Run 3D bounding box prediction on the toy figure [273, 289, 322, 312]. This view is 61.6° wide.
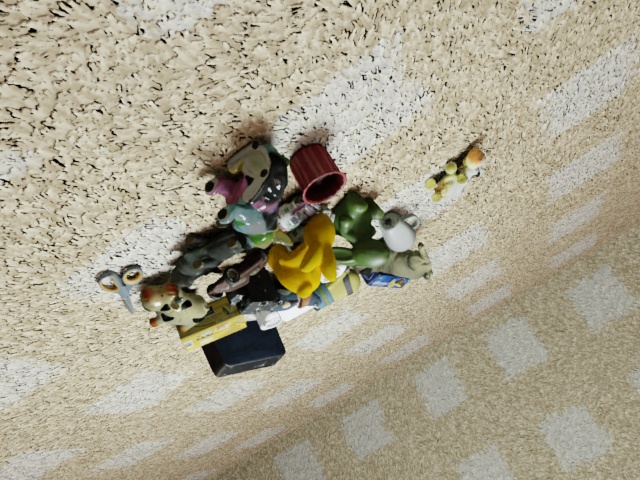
[{"bbox_3d":[-0.067,0.154,1.383,0.154,0.064,0.057,-4,135,-21],"label":"toy figure"}]

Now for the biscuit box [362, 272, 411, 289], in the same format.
[{"bbox_3d":[0.209,0.109,1.687,0.202,0.063,0.059,8,134,-50],"label":"biscuit box"}]

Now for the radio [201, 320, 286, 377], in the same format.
[{"bbox_3d":[-0.219,0.311,1.562,0.229,0.131,0.073,-3,142,-41],"label":"radio"}]

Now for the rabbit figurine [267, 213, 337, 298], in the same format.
[{"bbox_3d":[-0.025,0.026,1.145,0.122,0.162,0.173,21,110,-23],"label":"rabbit figurine"}]

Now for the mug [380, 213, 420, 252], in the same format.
[{"bbox_3d":[0.211,-0.031,1.422,0.109,0.081,0.107,-33,145,12],"label":"mug"}]

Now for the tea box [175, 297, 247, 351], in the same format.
[{"bbox_3d":[-0.284,0.215,1.399,0.170,0.068,0.098,-22,154,-15],"label":"tea box"}]

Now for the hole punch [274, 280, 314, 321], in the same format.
[{"bbox_3d":[-0.083,0.139,1.458,0.142,0.092,0.115,-25,124,-1],"label":"hole punch"}]

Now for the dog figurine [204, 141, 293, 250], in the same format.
[{"bbox_3d":[-0.103,-0.065,1.008,0.191,0.109,0.219,-41,149,8],"label":"dog figurine"}]

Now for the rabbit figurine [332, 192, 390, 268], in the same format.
[{"bbox_3d":[0.087,-0.003,1.246,0.159,0.170,0.121,-37,152,16],"label":"rabbit figurine"}]

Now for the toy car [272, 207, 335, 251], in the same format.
[{"bbox_3d":[-0.043,-0.006,1.246,0.073,0.056,0.201,5,139,-47],"label":"toy car"}]

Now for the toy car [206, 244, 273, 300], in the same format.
[{"bbox_3d":[-0.171,0.070,1.187,0.089,0.053,0.202,-37,-177,36],"label":"toy car"}]

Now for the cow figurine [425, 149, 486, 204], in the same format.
[{"bbox_3d":[0.351,-0.157,1.339,0.167,0.068,0.098,-39,157,28],"label":"cow figurine"}]

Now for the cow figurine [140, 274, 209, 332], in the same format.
[{"bbox_3d":[-0.327,0.144,1.215,0.127,0.085,0.194,-30,152,17],"label":"cow figurine"}]

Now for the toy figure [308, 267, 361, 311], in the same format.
[{"bbox_3d":[0.031,0.142,1.539,0.180,0.082,0.089,-35,115,-4],"label":"toy figure"}]

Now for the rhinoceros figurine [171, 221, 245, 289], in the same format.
[{"bbox_3d":[-0.233,0.030,1.122,0.190,0.073,0.112,-34,164,7],"label":"rhinoceros figurine"}]

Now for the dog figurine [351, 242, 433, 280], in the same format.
[{"bbox_3d":[0.199,0.075,1.506,0.190,0.172,0.121,-30,144,-13],"label":"dog figurine"}]

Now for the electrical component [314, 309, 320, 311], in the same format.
[{"bbox_3d":[-0.013,0.178,1.626,0.078,0.045,0.102,-54,159,-12],"label":"electrical component"}]

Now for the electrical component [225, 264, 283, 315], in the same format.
[{"bbox_3d":[-0.168,0.118,1.285,0.134,0.115,0.058,5,137,-50],"label":"electrical component"}]
